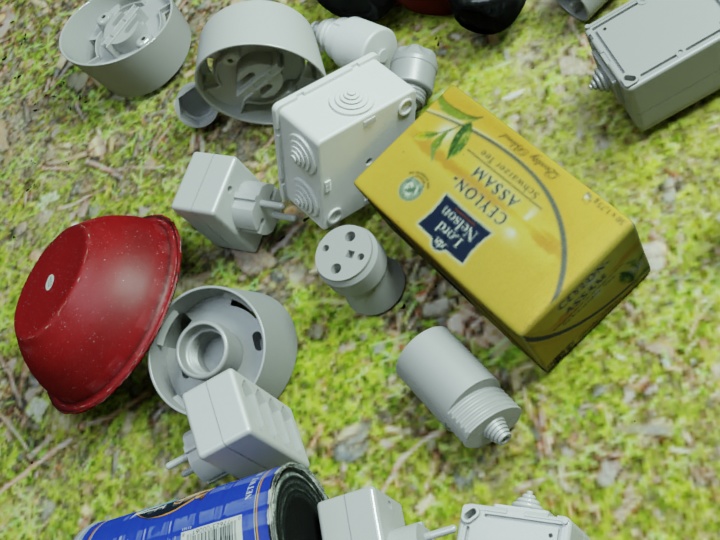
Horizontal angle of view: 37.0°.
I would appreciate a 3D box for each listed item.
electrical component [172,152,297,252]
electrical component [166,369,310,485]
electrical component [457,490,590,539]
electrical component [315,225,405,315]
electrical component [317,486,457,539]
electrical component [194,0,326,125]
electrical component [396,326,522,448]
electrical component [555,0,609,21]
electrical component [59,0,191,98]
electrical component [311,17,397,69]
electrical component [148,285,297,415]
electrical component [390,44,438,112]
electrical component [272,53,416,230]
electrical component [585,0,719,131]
[{"bbox_3d":[-0.082,-0.046,0.777,0.077,0.065,0.047,10,71,29],"label":"electrical component"},{"bbox_3d":[-0.088,0.113,0.688,0.076,0.083,0.047,-29,56,10],"label":"electrical component"},{"bbox_3d":[0.088,0.170,0.587,0.062,0.061,0.096,2,66,27],"label":"electrical component"},{"bbox_3d":[0.000,0.000,0.720,0.045,0.055,0.045,-11,61,21],"label":"electrical component"},{"bbox_3d":[0.024,0.170,0.627,0.076,0.047,0.083,-21,58,15],"label":"electrical component"},{"bbox_3d":[-0.075,-0.151,0.808,0.099,0.099,0.064,-20,52,16],"label":"electrical component"},{"bbox_3d":[0.063,0.076,0.658,0.043,0.043,0.081,-44,55,0],"label":"electrical component"},{"bbox_3d":[0.161,-0.227,0.763,0.077,0.043,0.079,-44,55,0],"label":"electrical component"},{"bbox_3d":[-0.196,-0.197,0.909,0.099,0.064,0.099,-11,61,21],"label":"electrical component"},{"bbox_3d":[-0.007,-0.173,0.820,0.078,0.040,0.040,29,81,35],"label":"electrical component"},{"bbox_3d":[-0.095,0.058,0.746,0.099,0.064,0.099,-5,77,20],"label":"electrical component"},{"bbox_3d":[0.036,-0.131,0.781,0.035,0.035,0.061,0,68,26],"label":"electrical component"},{"bbox_3d":[-0.008,-0.086,0.733,0.100,0.099,0.048,-32,56,-24],"label":"electrical component"},{"bbox_3d":[0.193,-0.136,0.691,0.096,0.061,0.061,-29,56,10],"label":"electrical component"}]
